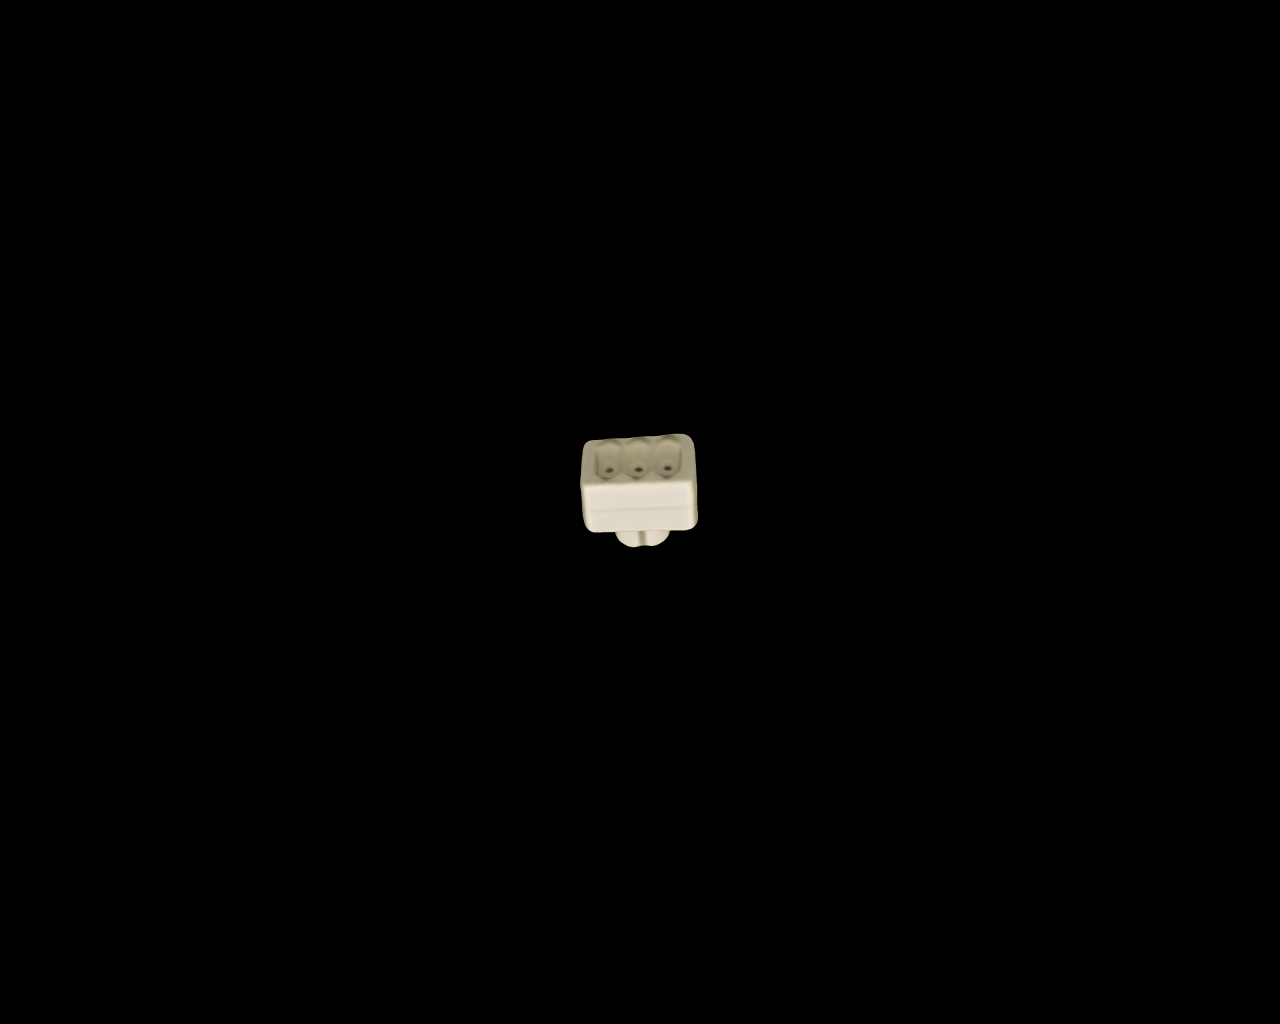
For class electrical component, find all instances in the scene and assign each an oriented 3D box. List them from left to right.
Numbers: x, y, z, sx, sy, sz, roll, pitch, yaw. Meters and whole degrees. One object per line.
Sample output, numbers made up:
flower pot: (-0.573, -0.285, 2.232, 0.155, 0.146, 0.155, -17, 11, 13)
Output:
electrical component: (0.001, -0.003, 0.650, 0.066, 0.076, 0.047, -2, 40, 2)
